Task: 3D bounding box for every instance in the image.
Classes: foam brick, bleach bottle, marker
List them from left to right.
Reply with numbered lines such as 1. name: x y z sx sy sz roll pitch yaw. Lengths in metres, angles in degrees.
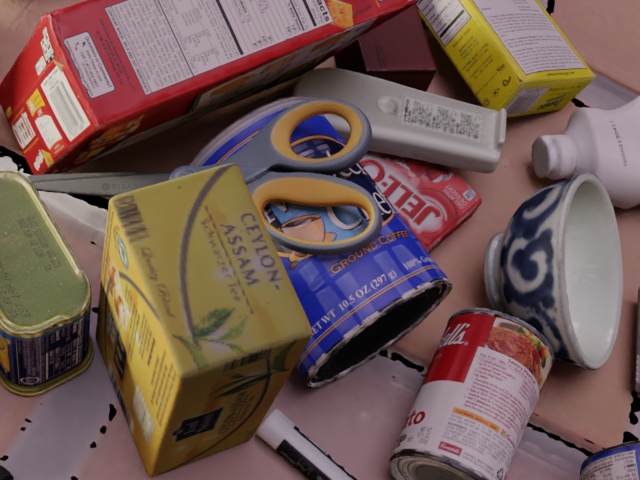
1. marker: 0.015 0.142 0.607 0.121 0.020 0.020 40 60 8
2. foam brick: 0.042 -0.133 0.745 0.053 0.051 0.078 -4 63 -16
3. bleach bottle: 0.269 -0.076 0.769 0.250 0.068 0.102 -6 63 -15

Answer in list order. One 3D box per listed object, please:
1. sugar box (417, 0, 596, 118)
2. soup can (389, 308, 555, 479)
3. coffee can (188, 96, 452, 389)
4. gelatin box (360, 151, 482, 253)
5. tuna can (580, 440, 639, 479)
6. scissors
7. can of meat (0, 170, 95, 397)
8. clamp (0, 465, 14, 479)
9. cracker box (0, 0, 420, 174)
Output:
1. sugar box: 0.114 -0.170 0.775 0.093 0.048 0.176 -12 61 -44
2. soup can: 0.089 0.100 0.622 0.068 0.069 0.102 28 60 1
3. coffee can: -0.004 0.001 0.630 0.102 0.103 0.140 -28 72 -26
4. gelatin box: 0.050 -0.031 0.704 0.089 0.030 0.073 45 61 11
5. tuna can: 0.194 0.144 0.615 0.086 0.086 0.033 8 58 -11
6. scissors: -0.059 -0.047 0.586 0.202 0.016 0.096 16 76 10
7. can of meat: -0.166 0.023 0.586 0.057 0.084 0.102 -27 72 -25
8. clamp: -0.235 0.157 0.522 0.171 0.039 0.120 14 59 -7
9. cracker box: -0.071 -0.116 0.635 0.213 0.164 0.072 -27 95 -25
